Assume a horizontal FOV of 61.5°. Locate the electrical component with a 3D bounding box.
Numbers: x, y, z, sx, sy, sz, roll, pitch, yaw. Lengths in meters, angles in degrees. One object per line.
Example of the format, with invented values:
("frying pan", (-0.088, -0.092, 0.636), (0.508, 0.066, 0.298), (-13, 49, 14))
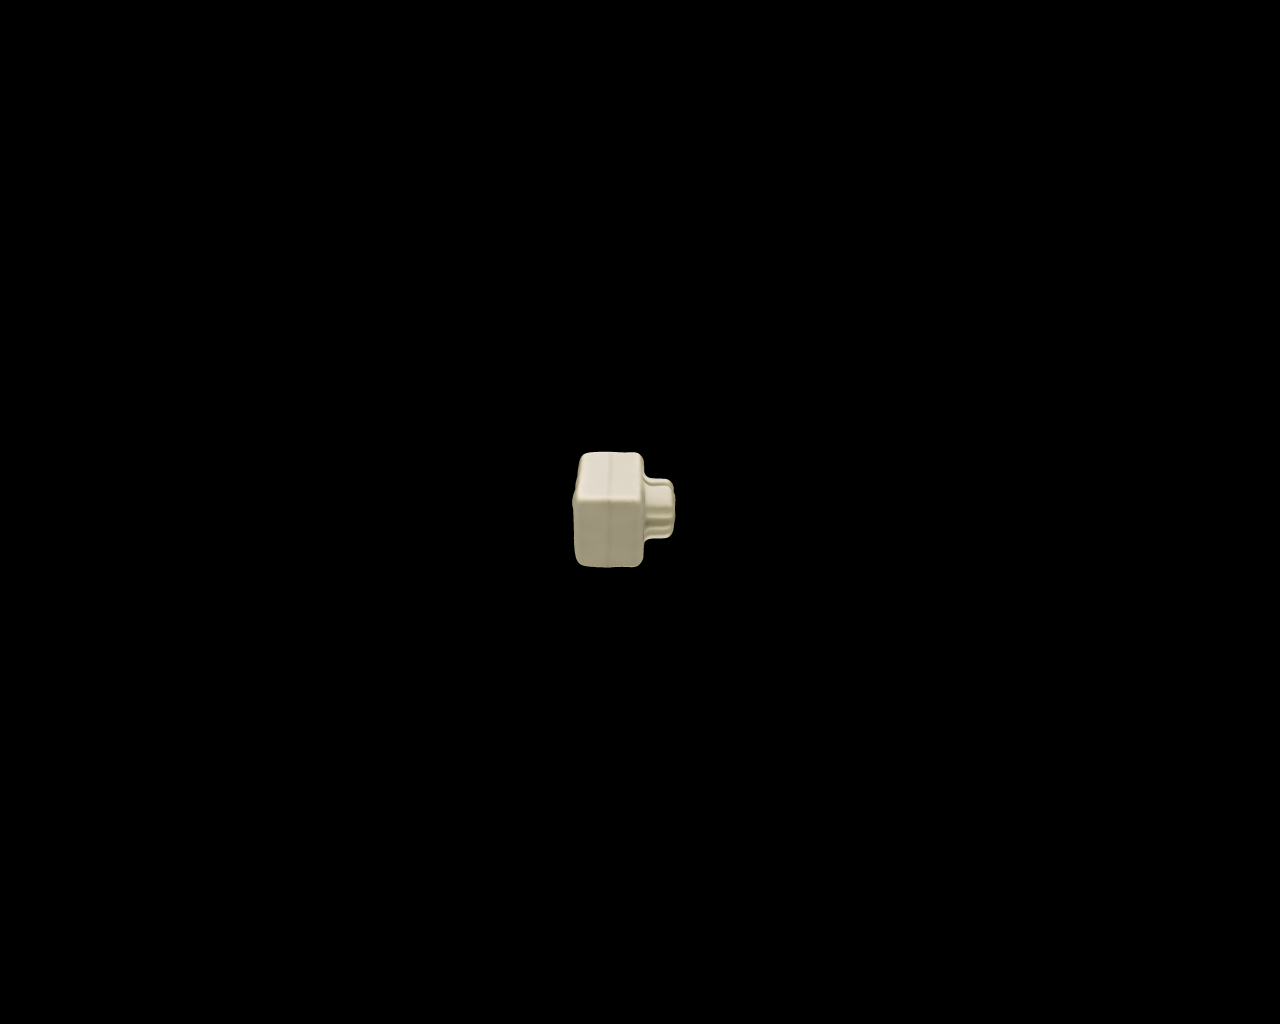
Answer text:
("electrical component", (0.001, -0.003, 0.650), (0.077, 0.047, 0.066), (0, 29, 0))
